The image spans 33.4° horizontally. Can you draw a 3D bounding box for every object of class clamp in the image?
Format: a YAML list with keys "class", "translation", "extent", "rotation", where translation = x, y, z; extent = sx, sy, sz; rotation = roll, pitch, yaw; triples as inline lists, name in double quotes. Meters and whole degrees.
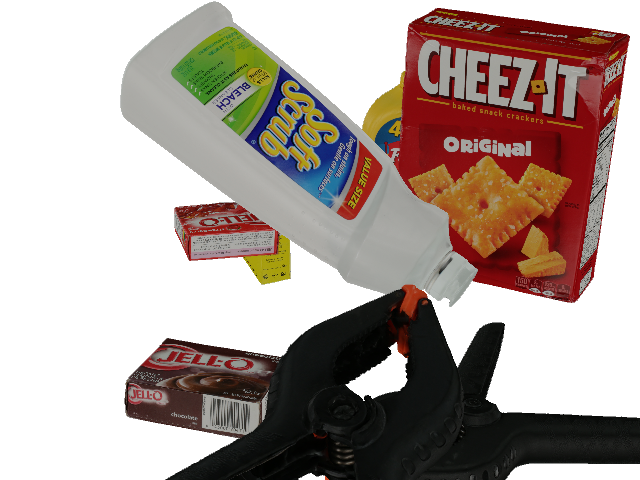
- class: "clamp"
  translation: [0.085, 0.105, 0.626]
  extent: [0.209, 0.036, 0.165]
  rotation: [-10, 25, -27]
- class: "clamp"
  translation: [0.015, 0.084, 0.410]
  extent: [0.120, 0.039, 0.171]
  rotation: [28, 50, 20]

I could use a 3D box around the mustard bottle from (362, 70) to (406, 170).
- class: "mustard bottle"
  translation: [0.088, -0.097, 1.096]
  extent: [0.096, 0.192, 0.058]
  rotation: [4, 27, -13]

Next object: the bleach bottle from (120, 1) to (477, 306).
- class: "bleach bottle"
  translation: [-0.005, -0.048, 0.682]
  extent: [0.251, 0.068, 0.102]
  rotation: [37, 54, 14]

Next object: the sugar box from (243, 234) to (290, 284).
- class: "sugar box"
  translation: [-0.070, -0.045, 1.304]
  extent: [0.048, 0.176, 0.093]
  rotation: [-11, 26, -17]

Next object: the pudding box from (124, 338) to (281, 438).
- class: "pudding box"
  translation: [-0.090, 0.119, 0.869]
  extent: [0.113, 0.039, 0.090]
  rotation: [10, 20, 10]

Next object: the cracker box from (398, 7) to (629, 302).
- class: "cracker box"
  translation: [0.149, -0.069, 0.873]
  extent: [0.164, 0.214, 0.072]
  rotation: [14, 28, 24]

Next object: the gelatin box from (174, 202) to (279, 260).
- class: "gelatin box"
  translation: [-0.090, -0.011, 1.022]
  extent: [0.089, 0.030, 0.073]
  rotation: [-5, 25, -16]
